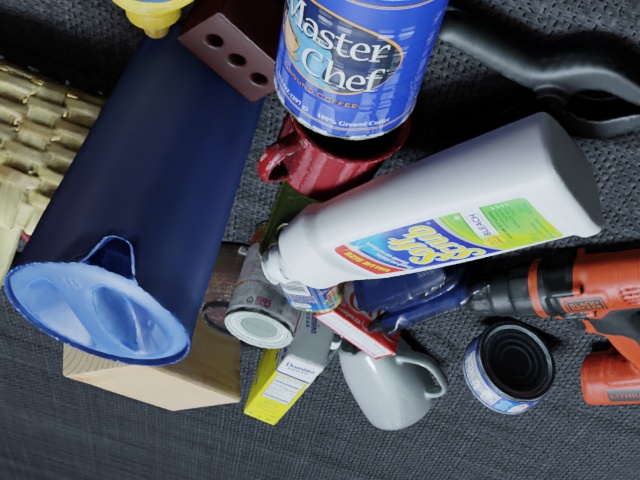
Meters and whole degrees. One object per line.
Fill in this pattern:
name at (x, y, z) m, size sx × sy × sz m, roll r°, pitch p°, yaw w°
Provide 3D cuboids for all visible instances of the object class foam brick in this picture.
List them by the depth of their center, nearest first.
foam brick at (-0.053, -0.147, 0.767) m, size 0.078 × 0.051 × 0.053 m, roll 38°, pitch 143°, yaw -29°

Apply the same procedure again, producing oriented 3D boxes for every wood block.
wood block at (-0.169, 0.114, 1.118) m, size 0.091 × 0.090 × 0.205 m, roll -10°, pitch 158°, yaw 22°

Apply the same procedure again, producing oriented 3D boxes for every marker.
marker at (0.002, 0.131, 1.192) m, size 0.020 × 0.020 × 0.121 m, roll 20°, pitch 148°, yaw -4°

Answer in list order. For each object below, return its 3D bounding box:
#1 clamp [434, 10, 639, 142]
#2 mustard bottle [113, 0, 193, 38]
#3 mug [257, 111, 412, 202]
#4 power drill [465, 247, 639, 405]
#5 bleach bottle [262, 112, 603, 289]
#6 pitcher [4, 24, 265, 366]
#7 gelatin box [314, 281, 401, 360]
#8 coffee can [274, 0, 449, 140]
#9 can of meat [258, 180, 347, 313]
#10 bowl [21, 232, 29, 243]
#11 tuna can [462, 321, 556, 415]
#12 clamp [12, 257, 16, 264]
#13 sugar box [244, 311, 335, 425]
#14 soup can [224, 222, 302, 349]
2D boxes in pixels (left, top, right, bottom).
clamp at (0.154, -0.111, 0.734) m, size 0.172 × 0.039 × 0.120 m, roll 0°, pitch 150°, yaw 18°
mustard bottle at (-0.116, -0.206, 0.703) m, size 0.096 × 0.058 × 0.192 m, roll 11°, pitch 148°, yaw 5°
mug at (0.004, -0.075, 0.799) m, size 0.093 × 0.117 × 0.082 m, roll 54°, pitch 155°, yaw 12°
power drill at (0.241, 0.081, 0.963) m, size 0.185 × 0.057 × 0.187 m, roll -8°, pitch 140°, yaw 35°
bleach bottle at (0.071, -0.012, 0.790) m, size 0.251 × 0.068 × 0.102 m, roll -20°, pitch 144°, yaw 28°
pitcher at (-0.126, -0.034, 0.794) m, size 0.149 × 0.242 × 0.145 m, roll -6°, pitch 141°, yaw 33°
gelatin box at (0.042, 0.061, 1.014) m, size 0.089 × 0.073 × 0.030 m, roll 37°, pitch 143°, yaw -27°
coffee can at (0.027, -0.146, 0.681) m, size 0.103 × 0.102 × 0.140 m, roll 17°, pitch 148°, yaw 1°
can of meat at (-0.006, 0.001, 0.924) m, size 0.057 × 0.102 × 0.084 m, roll 6°, pitch 148°, yaw 20°
bowl at (-0.215, -0.022, 1.031) m, size 0.162 × 0.055 × 0.162 m, roll 13°, pitch 147°, yaw 8°
tuna can at (0.183, 0.122, 1.028) m, size 0.086 × 0.086 × 0.034 m, roll 23°, pitch 146°, yaw -8°
clamp at (-0.272, 0.064, 1.200) m, size 0.210 × 0.036 × 0.164 m, roll 2°, pitch 147°, yaw 35°
sugar box at (-0.029, 0.121, 1.124) m, size 0.048 × 0.093 × 0.176 m, roll 20°, pitch 147°, yaw -6°
soup can at (-0.044, 0.042, 1.001) m, size 0.068 × 0.102 × 0.068 m, roll 12°, pitch 148°, yaw 8°
